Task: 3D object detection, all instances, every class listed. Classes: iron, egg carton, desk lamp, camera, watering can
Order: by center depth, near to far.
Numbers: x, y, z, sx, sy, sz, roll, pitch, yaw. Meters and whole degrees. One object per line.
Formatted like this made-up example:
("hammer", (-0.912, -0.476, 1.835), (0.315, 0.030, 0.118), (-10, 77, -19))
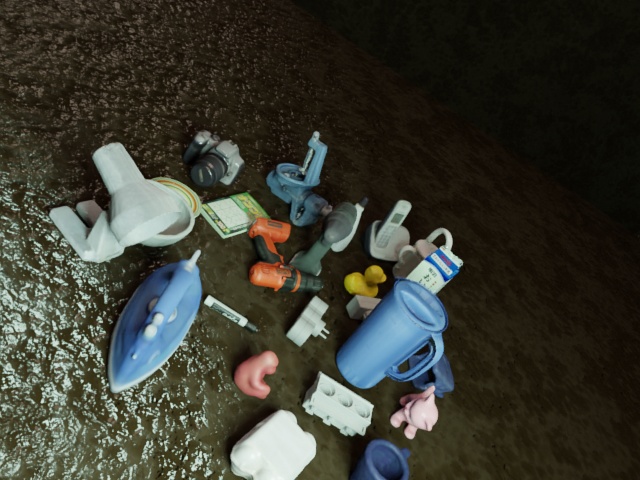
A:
("egg carton", (-0.076, 0.352, 0.950), (0.107, 0.069, 0.151), (45, 33, 11))
("iron", (-0.270, 0.126, 0.972), (0.119, 0.141, 0.258), (31, 33, -11))
("desk lamp", (-0.368, -0.054, 1.030), (0.203, 0.213, 0.118), (46, 33, 12))
("camera", (-0.269, -0.198, 1.406), (0.143, 0.100, 0.137), (37, 33, -2))
("watering can", (0.300, 0.047, 1.573), (0.173, 0.194, 0.100), (3, 46, -42))

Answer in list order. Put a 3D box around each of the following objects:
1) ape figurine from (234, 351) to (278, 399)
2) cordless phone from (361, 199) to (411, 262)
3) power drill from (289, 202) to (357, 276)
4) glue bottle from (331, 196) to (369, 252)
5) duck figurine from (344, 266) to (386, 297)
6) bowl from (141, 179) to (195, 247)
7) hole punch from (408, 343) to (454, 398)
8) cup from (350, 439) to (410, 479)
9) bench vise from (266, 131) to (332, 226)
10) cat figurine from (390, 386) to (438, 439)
("ape figurine", (-0.108, 0.237, 1.039), (0.076, 0.092, 0.078), (30, 33, -12))
("cordless phone", (0.215, -0.029, 1.591), (0.148, 0.185, 0.094), (9, 43, -38))
("power drill", (0.012, 0.005, 1.332), (0.075, 0.208, 0.230), (37, 33, -2))
("glue bottle", (0.074, -0.051, 1.492), (0.037, 0.173, 0.078), (-5, 52, -47))
("duck figurine", (0.119, 0.098, 1.434), (0.105, 0.086, 0.077), (13, 40, -33))
("bowl", (-0.346, -0.043, 1.165), (0.168, 0.074, 0.167), (26, 35, -19))
("hole punch", (0.271, 0.296, 1.335), (0.101, 0.091, 0.108), (24, 35, -21))
("cup", (0.104, 0.414, 1.026), (0.118, 0.095, 0.091), (-7, 54, -48))
("bench vise", (-0.021, -0.158, 1.488), (0.207, 0.219, 0.122), (40, 33, 3))
("cat figurine", (0.209, 0.350, 1.185), (0.067, 0.117, 0.128), (41, 33, 4))
